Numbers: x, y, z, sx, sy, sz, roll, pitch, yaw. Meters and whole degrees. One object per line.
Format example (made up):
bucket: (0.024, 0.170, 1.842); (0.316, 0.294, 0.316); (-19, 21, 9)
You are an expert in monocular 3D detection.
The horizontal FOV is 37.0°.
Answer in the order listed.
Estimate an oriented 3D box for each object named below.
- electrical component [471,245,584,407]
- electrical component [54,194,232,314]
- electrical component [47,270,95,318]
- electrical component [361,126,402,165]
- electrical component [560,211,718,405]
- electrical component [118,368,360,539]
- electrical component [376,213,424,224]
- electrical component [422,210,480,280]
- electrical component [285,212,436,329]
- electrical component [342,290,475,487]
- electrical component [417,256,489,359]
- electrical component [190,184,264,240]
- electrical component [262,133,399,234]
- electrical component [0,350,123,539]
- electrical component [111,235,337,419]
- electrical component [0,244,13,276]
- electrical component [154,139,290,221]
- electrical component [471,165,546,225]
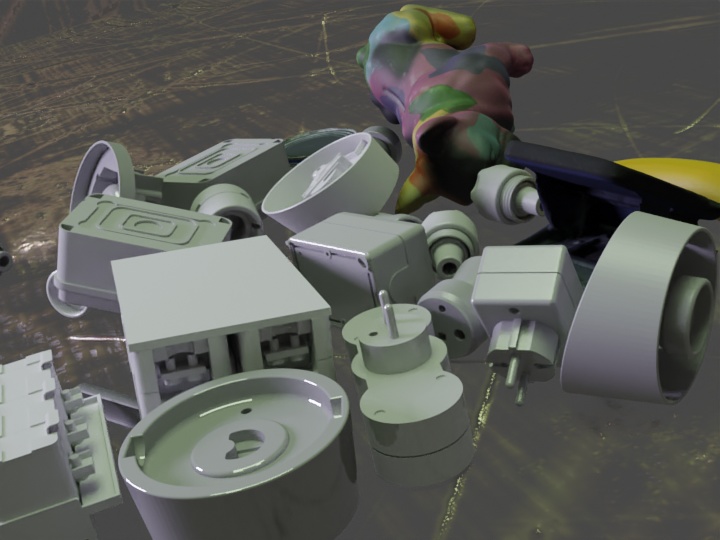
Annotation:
electrical component: (0.091, 0.036, 0.584); (0.047, 0.065, 0.076); (0, 54, 27)
electrical component: (-0.155, -0.007, 0.776); (0.113, 0.057, 0.078); (11, 25, 2)
electrical component: (-0.213, 0.011, 0.833); (0.040, 0.040, 0.046); (-3, 19, 23)
electrical component: (0.011, -0.103, 0.979); (0.045, 0.045, 0.055); (-3, 24, 23)
electrical component: (0.142, 0.020, 0.546); (0.064, 0.099, 0.099); (11, 31, 33)
electrical component: (-0.052, 0.099, 0.502); (0.108, 0.060, 0.108); (-11, 22, 4)
electrical component: (0.024, -0.023, 0.786); (0.040, 0.040, 0.046); (-22, 19, -22)
electrical component: (0.061, -0.013, 0.737); (0.043, 0.043, 0.062); (-10, 23, 7)
electrical component: (0.000, 0.000, 0.712); (0.061, 0.061, 0.096); (-30, 27, -36)
electrical component: (0.021, 0.047, 0.570); (0.052, 0.073, 0.138); (-13, 22, -2)
electrical component: (0.064, 0.023, 0.646); (0.045, 0.045, 0.055); (6, 29, 38)
electrical component: (-0.107, -0.037, 0.870); (0.055, 0.055, 0.047); (-17, 26, -11)
electrical component: (-0.020, -0.064, 0.837); (0.099, 0.064, 0.099); (-42, 22, 22)
electrical component: (-0.176, 0.095, 0.576); (0.079, 0.063, 0.121); (-18, 23, -12)
electrical component: (-0.087, 0.035, 0.645); (0.105, 0.060, 0.186); (-10, 16, -13)
electrical component: (-0.330, -0.009, 0.938); (0.062, 0.043, 0.043); (5, 28, 35)
electrical component: (-0.119, -0.071, 0.954); (0.078, 0.057, 0.113); (5, 28, 38)
electrical component: (0.117, -0.054, 0.806); (0.043, 0.043, 0.062); (-25, 27, -28)
